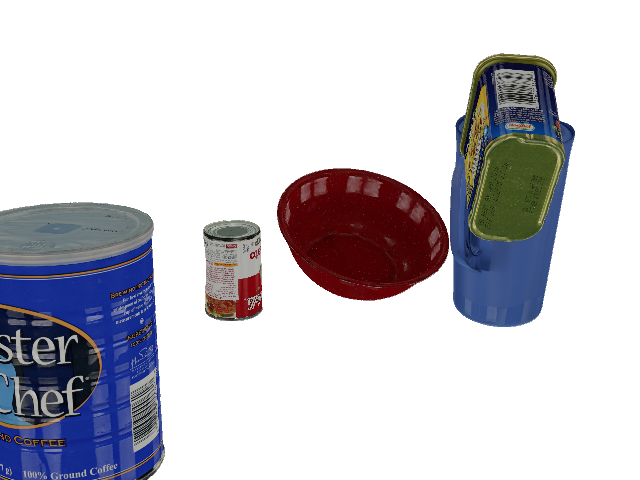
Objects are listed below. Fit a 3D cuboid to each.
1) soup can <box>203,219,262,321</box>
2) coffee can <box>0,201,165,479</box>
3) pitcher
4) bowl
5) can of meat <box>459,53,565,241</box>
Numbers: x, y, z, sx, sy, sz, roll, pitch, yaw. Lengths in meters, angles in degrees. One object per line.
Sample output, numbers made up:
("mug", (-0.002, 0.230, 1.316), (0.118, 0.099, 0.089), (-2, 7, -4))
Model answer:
("soup can", (-0.102, 0.034, 1.243), (0.068, 0.102, 0.068), (0, 20, 0))
("coffee can", (-0.141, 0.059, 0.592), (0.103, 0.140, 0.103), (-1, 16, 0))
("pitcher", (0.210, -0.022, 1.246), (0.149, 0.243, 0.145), (-1, 25, -5))
("bowl", (0.034, 0.004, 0.990), (0.162, 0.055, 0.162), (9, 41, -8))
("can of meat", (0.130, -0.061, 0.729), (0.057, 0.084, 0.102), (4, -43, 0))
